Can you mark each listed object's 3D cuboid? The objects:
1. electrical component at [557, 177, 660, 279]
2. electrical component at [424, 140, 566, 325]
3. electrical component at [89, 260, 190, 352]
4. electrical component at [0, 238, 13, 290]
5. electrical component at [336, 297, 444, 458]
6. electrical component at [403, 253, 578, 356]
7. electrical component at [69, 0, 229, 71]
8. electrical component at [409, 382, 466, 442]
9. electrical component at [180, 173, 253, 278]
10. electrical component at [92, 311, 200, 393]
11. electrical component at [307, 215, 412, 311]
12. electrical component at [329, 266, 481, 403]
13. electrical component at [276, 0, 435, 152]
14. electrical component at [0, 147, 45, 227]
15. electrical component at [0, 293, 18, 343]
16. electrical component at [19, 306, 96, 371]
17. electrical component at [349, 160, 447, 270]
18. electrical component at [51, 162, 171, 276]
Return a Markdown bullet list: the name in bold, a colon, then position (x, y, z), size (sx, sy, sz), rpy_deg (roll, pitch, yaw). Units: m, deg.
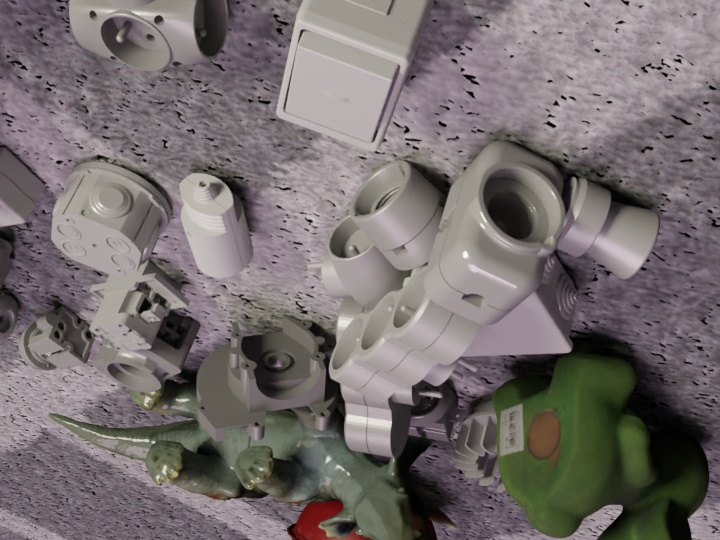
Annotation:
- **electrical component**: position (0.142, -0.025, 0.638), size (0.055, 0.045, 0.045), rpy_deg (24, 148, -7)
- **electrical component**: position (0.080, -0.024, 0.624), size (0.054, 0.095, 0.059), rpy_deg (25, 148, -10)
- **electrical component**: position (-0.186, 0.031, 0.880), size (0.081, 0.063, 0.042), rpy_deg (-10, 138, 38)
- **electrical component**: position (-0.371, -0.021, 0.885), size (0.150, 0.061, 0.089), rpy_deg (23, 167, -5)
- **electrical component**: position (0.028, 0.082, 0.818), size (0.074, 0.052, 0.138), rpy_deg (6, 119, 20)
- **electrical component**: position (0.090, 0.013, 0.720), size (0.100, 0.048, 0.099), rpy_deg (-5, 141, 33)
- **electrical component**: position (-0.120, -0.152, 0.585), size (0.077, 0.044, 0.079), rpy_deg (8, 147, 17)
- **electrical component**: position (0.053, 0.113, 0.894), size (0.066, 0.048, 0.055), rpy_deg (8, 154, 18)
- **electrical component**: position (-0.102, -0.035, 0.754), size (0.043, 0.043, 0.081), rpy_deg (11, 147, 13)
- **electrical component**: position (-0.190, 0.070, 0.948), size (0.050, 0.055, 0.089), rpy_deg (36, 144, -24)
- **electrical component**: position (0.000, 0.000, 0.752), size (0.079, 0.043, 0.077), rpy_deg (-5, 141, 33)
- **electrical component**: position (0.042, 0.052, 0.704), size (0.074, 0.052, 0.138), rpy_deg (29, 147, -15)
- **electrical component**: position (-0.006, -0.108, 0.576), size (0.062, 0.061, 0.096), rpy_deg (20, 148, -1)
- **electrical component**: position (-0.295, -0.045, 0.809), size (0.083, 0.075, 0.047), rpy_deg (-5, 141, 34)
- **electrical component**: position (-0.354, 0.040, 1.000), size (0.062, 0.048, 0.048), rpy_deg (16, 149, 19)
- **electrical component**: position (-0.284, 0.067, 1.003), size (0.055, 0.048, 0.066), rpy_deg (-19, 132, 35)
- **electrical component**: position (0.027, -0.036, 0.676), size (0.055, 0.055, 0.047), rpy_deg (-17, 130, 43)
- **electrical component**: position (-0.183, -0.037, 0.786), size (0.080, 0.051, 0.080), rpy_deg (14, 148, 9)
